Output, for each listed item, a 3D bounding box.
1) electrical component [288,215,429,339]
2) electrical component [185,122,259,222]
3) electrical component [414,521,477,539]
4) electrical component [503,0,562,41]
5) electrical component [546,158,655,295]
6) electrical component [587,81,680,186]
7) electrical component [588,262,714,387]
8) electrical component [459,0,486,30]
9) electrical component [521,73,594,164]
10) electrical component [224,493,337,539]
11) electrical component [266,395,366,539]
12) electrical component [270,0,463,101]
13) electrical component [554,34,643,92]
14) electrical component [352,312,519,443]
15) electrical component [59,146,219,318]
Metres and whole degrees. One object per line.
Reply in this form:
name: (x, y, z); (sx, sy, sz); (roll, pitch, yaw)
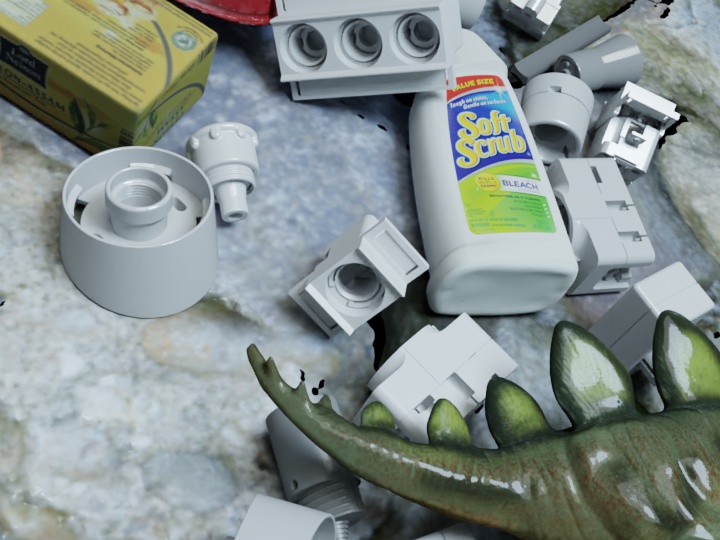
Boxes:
electrical component: (0.000, 0.000, 0.677); (0.042, 0.081, 0.063); (47, 23, -16)
electrical component: (-0.087, -0.062, 0.704); (0.048, 0.048, 0.062); (-4, 67, -23)
electrical component: (0.037, 0.192, 0.581); (0.076, 0.047, 0.083); (-13, 64, -27)
electrical component: (0.151, -0.227, 0.884); (0.048, 0.066, 0.055); (33, 86, 2)
electrical component: (0.162, -0.032, 0.772); (0.056, 0.050, 0.089); (-3, 60, -22)
electrical component: (0.203, -0.101, 0.822); (0.042, 0.081, 0.063); (26, 76, -3)
electrical component: (0.198, 0.052, 0.710); (0.047, 0.083, 0.075); (-23, 69, -31)
electrical component: (0.073, -0.223, 0.862); (0.047, 0.055, 0.055); (16, 54, -14)
electrical component: (0.147, -0.114, 0.819); (0.055, 0.055, 0.047); (21, 57, -6)
electrical component: (-0.045, 0.165, 0.541); (0.064, 0.099, 0.099); (22, 53, 2)
electrical component: (-0.023, 0.117, 0.611); (0.043, 0.043, 0.081); (-6, 61, -24)
electrical component: (0.007, -0.166, 0.760); (0.121, 0.078, 0.063); (-1, 24, 20)
electrical component: (0.192, -0.164, 0.876); (0.065, 0.044, 0.044); (-18, 66, -24)
electrical component: (0.043, 0.072, 0.660); (0.055, 0.050, 0.089); (45, 54, 11)
electrical component: (-0.136, -0.027, 0.665); (0.099, 0.064, 0.099); (6, 46, -6)
